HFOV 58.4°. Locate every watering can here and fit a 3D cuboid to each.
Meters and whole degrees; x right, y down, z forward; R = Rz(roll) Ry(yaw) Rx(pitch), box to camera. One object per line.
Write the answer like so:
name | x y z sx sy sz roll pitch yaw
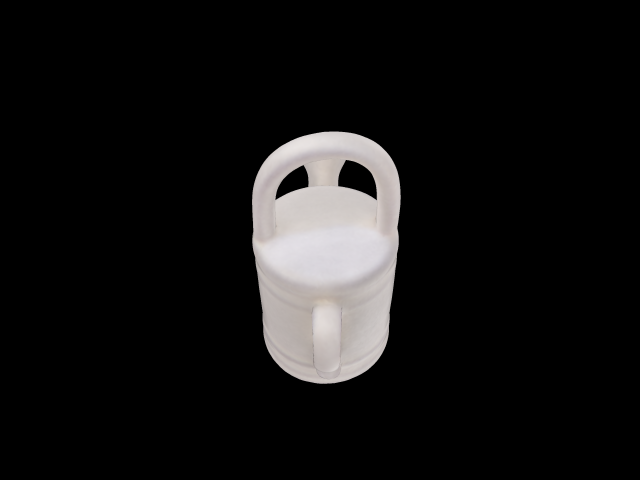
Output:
watering can | 0.001 0.002 0.400 0.101 0.194 0.172 -17 48 -15
